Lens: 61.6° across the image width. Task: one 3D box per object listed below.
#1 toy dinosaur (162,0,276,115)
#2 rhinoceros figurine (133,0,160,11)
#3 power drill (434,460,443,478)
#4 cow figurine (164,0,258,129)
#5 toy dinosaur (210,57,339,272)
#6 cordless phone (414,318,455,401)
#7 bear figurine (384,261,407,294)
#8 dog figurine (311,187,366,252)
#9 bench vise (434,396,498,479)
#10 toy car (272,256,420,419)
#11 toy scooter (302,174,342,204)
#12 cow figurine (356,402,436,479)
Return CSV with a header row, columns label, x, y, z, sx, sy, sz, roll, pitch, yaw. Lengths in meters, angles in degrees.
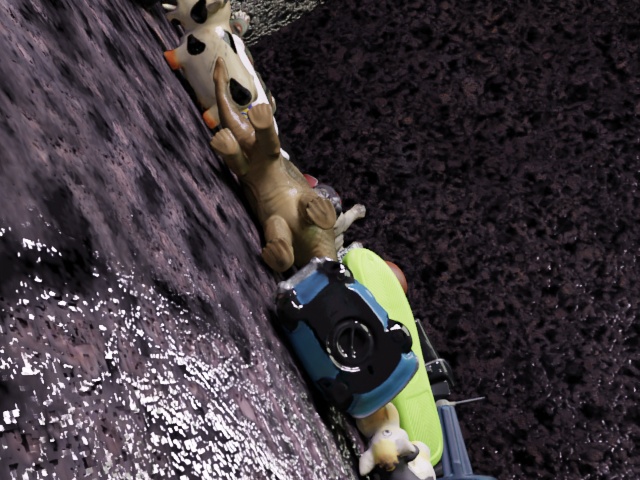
label,x,y,z,sx,sy,sz,roll,pitch,yaw
toy dinosaur,-0.177,-0.338,1.078,0.404,0.131,0.192,64,16,-12
rhinoceros figurine,-0.233,-0.400,0.788,0.073,0.112,0.190,57,13,-14
power drill,0.217,0.391,1.071,0.232,0.086,0.207,63,1,10
cow figurine,-0.155,-0.276,0.774,0.194,0.127,0.085,62,1,-21
toy dinosaur,-0.034,-0.028,0.739,0.198,0.105,0.471,-110,175,-85
cordless phone,0.212,0.286,1.238,0.184,0.147,0.088,63,12,4
bear figurine,0.078,0.112,1.052,0.196,0.132,0.120,-21,79,-40
dog figurine,-0.005,-0.005,0.939,0.190,0.121,0.172,-8,102,-70
bench vise,0.199,0.340,0.776,0.223,0.129,0.241,67,15,-50
toy car,0.016,0.102,0.568,0.161,0.109,0.103,50,-19,4
toy scooter,-0.031,-0.098,1.247,0.184,0.075,0.135,31,-18,15
cow figurine,0.086,0.251,0.547,0.167,0.068,0.098,59,10,-5
